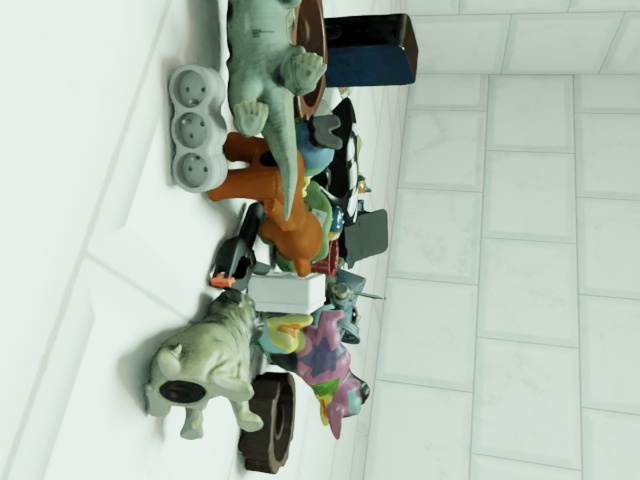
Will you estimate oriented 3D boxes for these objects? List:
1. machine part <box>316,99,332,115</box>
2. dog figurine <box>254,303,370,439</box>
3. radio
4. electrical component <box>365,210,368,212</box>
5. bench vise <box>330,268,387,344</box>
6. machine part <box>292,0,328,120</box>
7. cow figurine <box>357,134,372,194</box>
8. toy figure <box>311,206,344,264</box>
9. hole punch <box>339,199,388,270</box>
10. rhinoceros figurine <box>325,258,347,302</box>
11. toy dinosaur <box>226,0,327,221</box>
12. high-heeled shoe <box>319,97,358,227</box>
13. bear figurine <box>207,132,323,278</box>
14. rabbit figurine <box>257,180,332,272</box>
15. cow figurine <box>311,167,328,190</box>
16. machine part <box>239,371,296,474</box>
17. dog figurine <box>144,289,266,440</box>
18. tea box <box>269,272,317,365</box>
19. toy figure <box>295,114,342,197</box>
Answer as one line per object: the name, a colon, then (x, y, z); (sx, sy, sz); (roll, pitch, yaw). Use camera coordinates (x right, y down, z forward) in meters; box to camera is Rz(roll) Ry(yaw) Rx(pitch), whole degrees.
machine part: (-0.030, -0.202, 0.978); (0.243, 0.079, 0.079); (-66, 157, -56)
dog figurine: (-0.012, 0.224, 0.914); (0.108, 0.191, 0.219); (171, -86, -71)
radio: (0.058, -0.342, 0.984); (0.131, 0.230, 0.073); (44, 50, -67)
electrical component: (0.063, -0.025, 1.302); (0.134, 0.058, 0.114); (-2, 120, -64)
bench vise: (0.031, 0.191, 1.144); (0.223, 0.129, 0.240); (111, 4, -67)
machine part: (-0.052, -0.293, 0.836); (0.201, 0.087, 0.200); (-71, 160, -44)
cow figurine: (0.058, -0.169, 1.248); (0.085, 0.127, 0.195); (54, 39, -54)
toy figure: (-0.003, -0.005, 1.038); (0.057, 0.154, 0.064); (28, 34, -29)
hole punch: (0.081, -0.022, 1.194); (0.092, 0.116, 0.142); (38, -42, 50)
rhinoceros figurine: (0.022, 0.090, 1.304); (0.190, 0.073, 0.111); (-70, 159, -48)
toy dinosaur: (-0.065, -0.239, 0.651); (0.192, 0.131, 0.404); (-111, -156, -74)
high-heeled shoe: (0.058, -0.153, 1.089); (0.145, 0.086, 0.248); (38, 63, -47)
bear figurine: (-0.066, -0.044, 0.757); (0.195, 0.132, 0.120); (81, 19, -49)
rabbit figurine: (-0.049, -0.017, 0.948); (0.170, 0.121, 0.159); (110, -10, -53)
cow figurine: (-0.012, -0.086, 1.110); (0.098, 0.068, 0.167); (68, 25, -50)
machine part: (-0.087, 0.317, 0.947); (0.179, 0.056, 0.179); (2, 90, -77)
dog figurine: (-0.132, 0.116, 0.644); (0.172, 0.121, 0.191); (85, 2, -47)
tea box: (-0.050, 0.147, 1.025); (0.098, 0.068, 0.169); (-13, 106, -77)
toy figure: (-0.035, -0.127, 0.813); (0.180, 0.089, 0.082); (-38, -152, 58)
